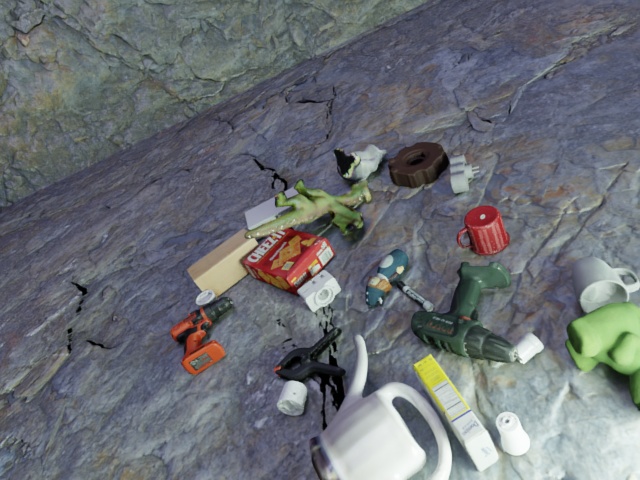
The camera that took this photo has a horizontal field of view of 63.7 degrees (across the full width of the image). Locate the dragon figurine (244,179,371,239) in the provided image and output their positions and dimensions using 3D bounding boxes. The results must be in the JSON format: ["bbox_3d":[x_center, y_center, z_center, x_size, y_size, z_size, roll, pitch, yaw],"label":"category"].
[{"bbox_3d":[0.004,-0.073,1.452,0.244,0.119,0.417,15,39,32],"label":"dragon figurine"}]

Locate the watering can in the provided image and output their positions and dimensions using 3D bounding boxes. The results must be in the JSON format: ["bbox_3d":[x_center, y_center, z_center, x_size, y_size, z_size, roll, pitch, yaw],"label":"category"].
[{"bbox_3d":[0.077,0.326,0.909,0.225,0.102,0.353,-34,35,-7],"label":"watering can"}]

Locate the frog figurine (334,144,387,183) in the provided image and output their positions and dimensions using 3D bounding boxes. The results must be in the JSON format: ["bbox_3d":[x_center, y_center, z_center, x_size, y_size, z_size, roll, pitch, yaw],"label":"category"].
[{"bbox_3d":[0.137,-0.246,1.659,0.160,0.122,0.137,-8,6,-40],"label":"frog figurine"}]
